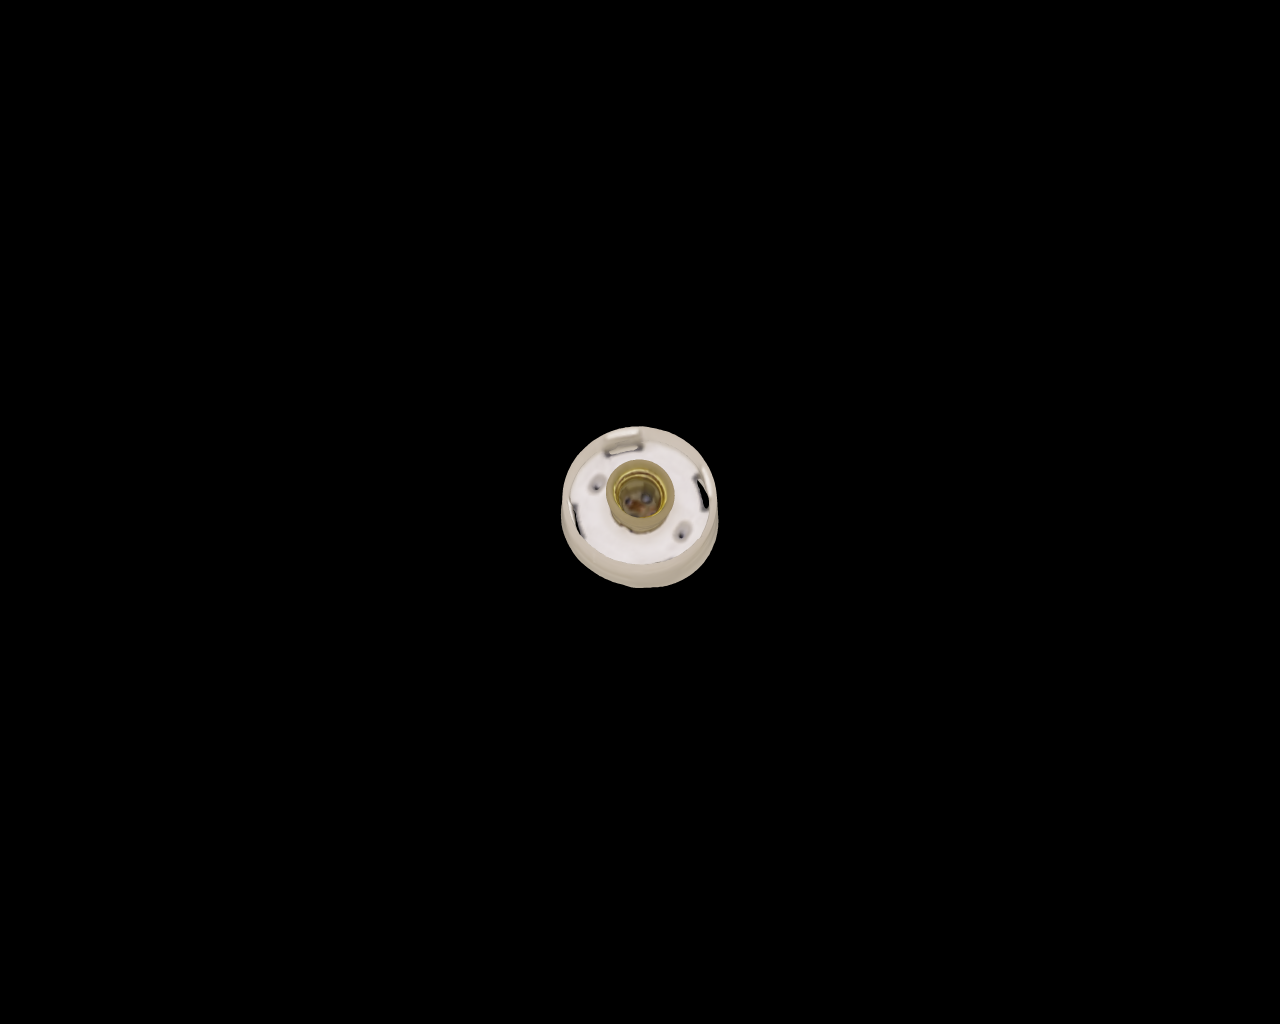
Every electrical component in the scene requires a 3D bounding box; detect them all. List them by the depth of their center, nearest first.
[{"bbox_3d":[0.001,-0.003,0.650,0.099,0.099,0.064,0,-21,0],"label":"electrical component"}]
